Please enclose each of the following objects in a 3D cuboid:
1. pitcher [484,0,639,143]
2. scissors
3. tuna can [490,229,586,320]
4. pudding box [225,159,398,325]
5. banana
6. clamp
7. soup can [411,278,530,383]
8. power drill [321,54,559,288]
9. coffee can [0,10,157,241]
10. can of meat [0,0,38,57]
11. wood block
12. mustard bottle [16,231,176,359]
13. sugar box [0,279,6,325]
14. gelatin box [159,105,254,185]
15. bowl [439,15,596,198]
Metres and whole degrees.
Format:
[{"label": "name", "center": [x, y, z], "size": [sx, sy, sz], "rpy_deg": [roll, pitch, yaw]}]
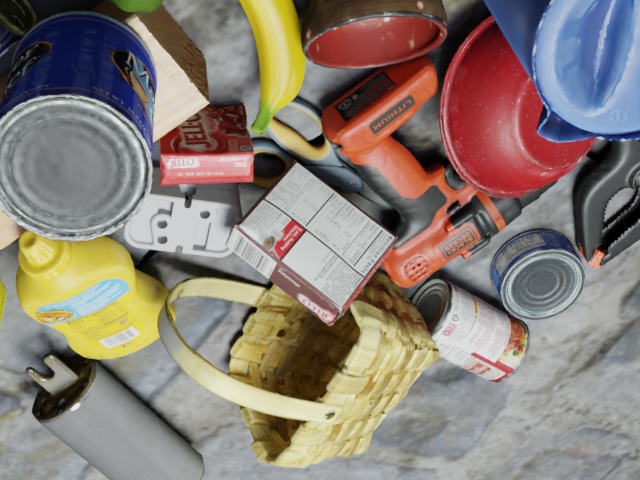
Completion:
[{"label": "pitcher", "center": [0.183, -0.188, 0.737], "size": [0.149, 0.243, 0.145], "rpy_deg": [-16, 124, 1]}, {"label": "scissors", "center": [0.007, -0.045, 0.940], "size": [0.096, 0.016, 0.201], "rpy_deg": [-35, 122, 15]}, {"label": "tuna can", "center": [0.207, 0.034, 1.014], "size": [0.086, 0.034, 0.086], "rpy_deg": [-4, 124, -6]}, {"label": "pudding box", "center": [-0.006, 0.001, 0.878], "size": [0.113, 0.090, 0.039], "rpy_deg": [39, 149, 3]}, {"label": "banana", "center": [-0.052, -0.181, 0.816], "size": [0.037, 0.069, 0.198], "rpy_deg": [7, 129, 42]}, {"label": "clamp", "center": [0.299, -0.065, 0.962], "size": [0.164, 0.036, 0.210], "rpy_deg": [7, 121, -16]}, {"label": "soup can", "center": [0.140, 0.086, 1.017], "size": [0.102, 0.068, 0.069], "rpy_deg": [28, 115, -24]}, {"label": "power drill", "center": [0.102, -0.067, 0.910], "size": [0.184, 0.057, 0.187], "rpy_deg": [-36, 121, 2]}, {"label": "coffee can", "center": [-0.160, -0.079, 0.706], "size": [0.102, 0.140, 0.103], "rpy_deg": [-3, 123, -5]}, {"label": "can of meat", "center": [-0.276, -0.169, 0.789], "size": [0.084, 0.057, 0.102], "rpy_deg": [-36, 121, 17]}, {"label": "wood block", "center": [-0.195, -0.098, 0.827], "size": [0.206, 0.091, 0.090], "rpy_deg": [-33, 121, 13]}, {"label": "mustard bottle", "center": [-0.197, 0.039, 0.890], "size": [0.096, 0.058, 0.191], "rpy_deg": [-21, 152, 5]}, {"label": "sugar box", "center": [-0.309, 0.004, 0.875], "size": [0.048, 0.093, 0.176], "rpy_deg": [-11, 125, -3]}, {"label": "gelatin box", "center": [-0.093, -0.078, 0.858], "size": [0.073, 0.089, 0.030], "rpy_deg": [-2, 123, -8]}, {"label": "bowl", "center": [0.177, -0.107, 0.864], "size": [0.161, 0.055, 0.162], "rpy_deg": [-9, 108, -28]}]
